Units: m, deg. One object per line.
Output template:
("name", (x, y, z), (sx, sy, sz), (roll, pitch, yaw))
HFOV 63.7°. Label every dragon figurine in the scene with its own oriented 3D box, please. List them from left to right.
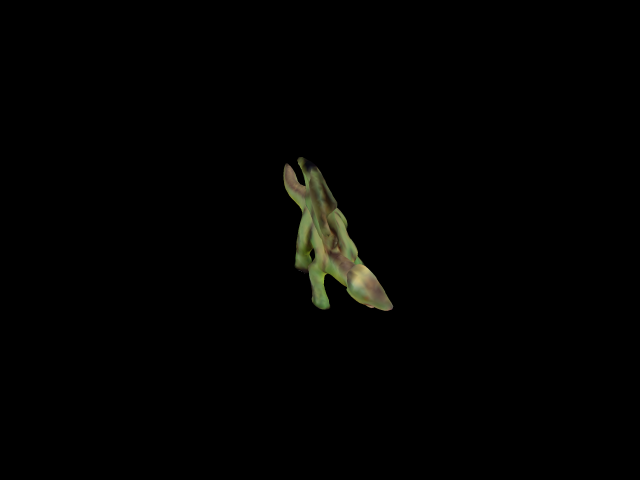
("dragon figurine", (0.003, -0.043, 0.850), (0.123, 0.418, 0.237), (-21, -31, -13))
